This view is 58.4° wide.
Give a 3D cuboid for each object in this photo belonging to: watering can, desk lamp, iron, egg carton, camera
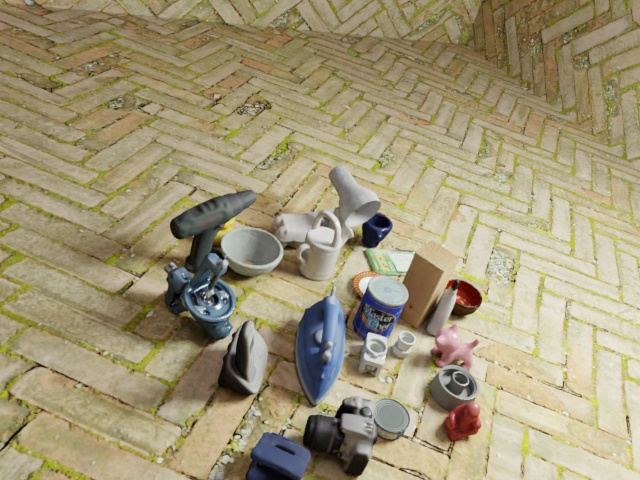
[{"bbox_3d":[0.013,0.004,1.541,0.100,0.194,0.173,29,38,16],"label":"watering can"},{"bbox_3d":[0.066,-0.097,1.676,0.118,0.213,0.202,-15,47,-35],"label":"desk lamp"},{"bbox_3d":[0.012,0.230,1.295,0.119,0.141,0.258,12,37,-7],"label":"iron"},{"bbox_3d":[-0.065,-0.024,1.650,0.151,0.069,0.107,1,40,-21],"label":"egg carton"},{"bbox_3d":[0.042,0.377,1.152,0.137,0.101,0.143,14,37,-4],"label":"camera"}]

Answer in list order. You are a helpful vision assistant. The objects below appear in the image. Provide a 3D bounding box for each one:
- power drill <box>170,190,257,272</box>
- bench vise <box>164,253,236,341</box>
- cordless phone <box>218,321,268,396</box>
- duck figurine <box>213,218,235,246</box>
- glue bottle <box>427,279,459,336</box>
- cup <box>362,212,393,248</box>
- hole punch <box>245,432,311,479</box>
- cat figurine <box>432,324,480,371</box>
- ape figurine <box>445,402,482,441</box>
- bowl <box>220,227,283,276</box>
[{"bbox_3d":[-0.271,-0.021,1.447,0.230,0.208,0.075,-19,50,-39],"label":"power drill"},{"bbox_3d":[-0.275,0.103,1.276,0.207,0.220,0.122,23,37,8],"label":"bench vise"},{"bbox_3d":[-0.149,0.220,1.205,0.094,0.185,0.147,14,37,-4],"label":"cordless phone"},{"bbox_3d":[-0.277,-0.037,1.567,0.105,0.086,0.077,-13,46,-35],"label":"duck figurine"},{"bbox_3d":[0.323,0.166,1.477,0.037,0.173,0.078,20,37,4],"label":"glue bottle"},{"bbox_3d":[0.163,-0.014,1.709,0.092,0.095,0.117,11,37,-9],"label":"cup"},{"bbox_3d":[-0.076,0.409,1.071,0.108,0.091,0.101,22,37,7],"label":"hole punch"},{"bbox_3d":[0.330,0.257,1.409,0.128,0.118,0.067,8,37,-12],"label":"cat figurine"},{"bbox_3d":[0.320,0.390,1.255,0.077,0.092,0.076,21,37,5],"label":"ape figurine"},{"bbox_3d":[-0.184,0.044,1.511,0.167,0.075,0.167,11,37,-8],"label":"bowl"}]
